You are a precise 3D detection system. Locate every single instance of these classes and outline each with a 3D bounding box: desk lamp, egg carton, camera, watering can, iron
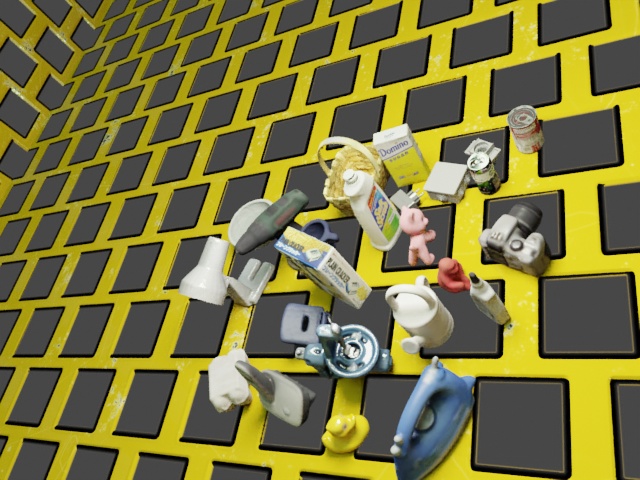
[{"bbox_3d":[-0.254,0.099,1.526,0.117,0.214,0.203,12,66,38],"label":"desk lamp"},{"bbox_3d":[-0.223,0.351,1.429,0.107,0.070,0.150,-27,48,15],"label":"egg carton"},{"bbox_3d":[0.433,-0.015,1.236,0.142,0.101,0.137,27,76,42],"label":"camera"},{"bbox_3d":[0.206,0.153,1.201,0.100,0.195,0.172,-25,49,16],"label":"watering can"},{"bbox_3d":[0.195,0.350,1.106,0.118,0.142,0.258,18,70,40],"label":"iron"}]

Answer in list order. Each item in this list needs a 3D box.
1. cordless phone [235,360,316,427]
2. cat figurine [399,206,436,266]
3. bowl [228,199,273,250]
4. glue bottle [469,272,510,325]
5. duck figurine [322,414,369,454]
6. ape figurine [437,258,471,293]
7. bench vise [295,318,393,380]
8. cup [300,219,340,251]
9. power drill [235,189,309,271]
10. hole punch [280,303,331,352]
[{"bbox_3d":[-0.108,0.336,1.283,0.147,0.186,0.094,14,68,39],"label":"cordless phone"},{"bbox_3d":[0.225,-0.018,1.362,0.067,0.118,0.128,-11,54,27],"label":"cat figurine"},{"bbox_3d":[-0.180,-0.032,1.667,0.167,0.075,0.167,-17,51,23],"label":"bowl"},{"bbox_3d":[0.333,0.110,1.163,0.037,0.174,0.078,-45,46,-2],"label":"glue bottle"},{"bbox_3d":[0.043,0.401,1.208,0.104,0.086,0.077,-32,47,11],"label":"duck figurine"},{"bbox_3d":[0.291,0.073,1.273,0.075,0.092,0.078,-1,59,33],"label":"ape figurine"},{"bbox_3d":[0.028,0.245,1.235,0.207,0.220,0.121,-23,49,18],"label":"bench vise"},{"bbox_3d":[0.014,0.005,1.499,0.117,0.095,0.092,5,62,36],"label":"cup"},{"bbox_3d":[-0.094,-0.010,1.502,0.075,0.209,0.230,29,78,42],"label":"power drill"},{"bbox_3d":[-0.033,0.209,1.390,0.100,0.091,0.108,-10,55,28],"label":"hole punch"}]
